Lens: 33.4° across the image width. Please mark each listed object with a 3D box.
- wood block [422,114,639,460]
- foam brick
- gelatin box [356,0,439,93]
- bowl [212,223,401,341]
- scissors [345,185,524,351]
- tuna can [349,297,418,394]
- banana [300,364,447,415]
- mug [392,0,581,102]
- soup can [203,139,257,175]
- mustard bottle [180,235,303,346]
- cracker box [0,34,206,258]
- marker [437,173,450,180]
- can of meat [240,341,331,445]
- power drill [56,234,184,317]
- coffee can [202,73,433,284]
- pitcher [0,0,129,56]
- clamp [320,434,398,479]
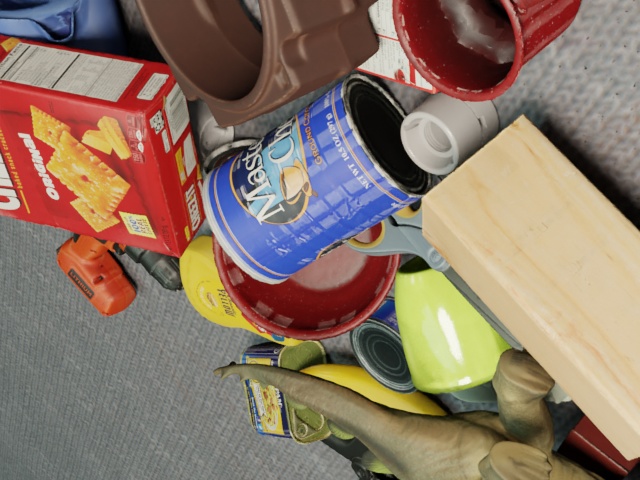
[{"bbox_3d":[0.167,0.032,0.690,0.206,0.090,0.091,49,175,15],"label":"wood block"},{"bbox_3d":[0.218,0.168,0.836,0.053,0.051,0.078,39,144,19],"label":"foam brick"},{"bbox_3d":[0.054,-0.150,0.746,0.089,0.030,0.073,24,136,35],"label":"gelatin box"},{"bbox_3d":[-0.006,0.001,0.894,0.162,0.055,0.162,1,93,16],"label":"bowl"},{"bbox_3d":[0.072,0.018,0.798,0.096,0.016,0.202,-37,58,25],"label":"scissors"},{"bbox_3d":[0.068,0.096,0.958,0.086,0.033,0.086,30,141,28],"label":"tuna can"},{"bbox_3d":[0.063,0.160,1.001,0.198,0.037,0.070,30,114,17],"label":"banana"},{"bbox_3d":[0.111,-0.145,0.637,0.117,0.081,0.093,-18,107,55],"label":"mug"},{"bbox_3d":[-0.061,-0.030,0.959,0.069,0.068,0.102,20,136,37],"label":"soup can"},{"bbox_3d":[-0.052,0.055,1.038,0.192,0.058,0.096,13,131,42],"label":"mustard bottle"},{"bbox_3d":[-0.213,-0.081,0.911,0.214,0.072,0.164,12,138,17],"label":"cracker box"},{"bbox_3d":[0.128,-0.009,0.802,0.121,0.020,0.020,53,146,-3],"label":"marker"},{"bbox_3d":[-0.035,0.154,1.093,0.084,0.057,0.102,-8,92,55],"label":"can of meat"},{"bbox_3d":[-0.226,0.014,1.205,0.184,0.057,0.188,49,144,9],"label":"power drill"},{"bbox_3d":[-0.003,-0.043,0.794,0.140,0.102,0.103,-31,97,27],"label":"coffee can"},{"bbox_3d":[-0.238,-0.148,1.016,0.145,0.149,0.243,7,134,19],"label":"pitcher"},{"bbox_3d":[0.046,0.223,1.103,0.164,0.036,0.210,56,147,-4],"label":"clamp"}]
